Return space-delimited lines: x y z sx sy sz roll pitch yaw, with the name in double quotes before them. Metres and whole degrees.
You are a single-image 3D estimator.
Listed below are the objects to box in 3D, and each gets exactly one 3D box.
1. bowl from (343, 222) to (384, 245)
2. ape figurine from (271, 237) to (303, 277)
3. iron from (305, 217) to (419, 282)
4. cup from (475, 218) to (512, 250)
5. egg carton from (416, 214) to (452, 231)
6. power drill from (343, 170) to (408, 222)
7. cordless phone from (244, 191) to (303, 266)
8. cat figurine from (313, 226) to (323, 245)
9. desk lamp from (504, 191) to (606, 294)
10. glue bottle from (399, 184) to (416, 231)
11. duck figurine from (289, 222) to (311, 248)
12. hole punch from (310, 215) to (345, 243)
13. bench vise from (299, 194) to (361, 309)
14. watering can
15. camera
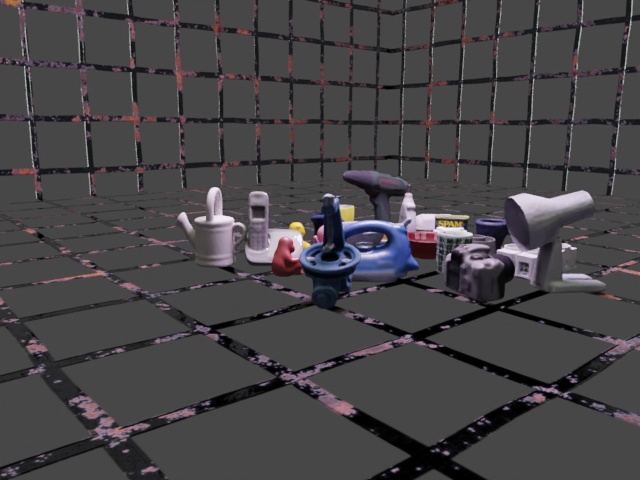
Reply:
"bowl" 0.101 -0.003 1.598 0.167 0.075 0.167 0 11 0
"ape figurine" -0.079 0.037 1.345 0.076 0.092 0.077 -6 13 -29
"iron" 0.095 0.018 1.322 0.258 0.141 0.118 0 11 -2
"cup" 0.485 -0.007 1.574 0.117 0.095 0.092 6 13 28
"egg carton" 0.370 -0.043 1.820 0.150 0.069 0.107 1 11 2
"power drill" 0.180 -0.124 1.864 0.230 0.208 0.075 -4 12 -22
"cordless phone" -0.116 -0.029 1.437 0.147 0.185 0.094 -1 11 -6
"cat figurine" 0.013 0.005 1.444 0.067 0.118 0.128 6 13 28
"desk lamp" 0.499 0.002 1.227 0.203 0.213 0.118 -1 11 -6
"glue bottle" 0.272 -0.086 1.767 0.037 0.173 0.078 -3 12 -15
"duck figurine" -0.063 -0.004 1.571 0.078 0.086 0.104 -4 12 -19
"hole punch" 0.030 -0.036 1.721 0.108 0.091 0.101 5 12 21
"bench vise" 0.015 0.010 1.157 0.121 0.220 0.207 -1 11 -6
"watering can" -0.274 -0.035 1.441 0.173 0.194 0.100 -3 12 -14
"camera" 0.352 0.061 1.215 0.137 0.101 0.143 -4 12 -20
